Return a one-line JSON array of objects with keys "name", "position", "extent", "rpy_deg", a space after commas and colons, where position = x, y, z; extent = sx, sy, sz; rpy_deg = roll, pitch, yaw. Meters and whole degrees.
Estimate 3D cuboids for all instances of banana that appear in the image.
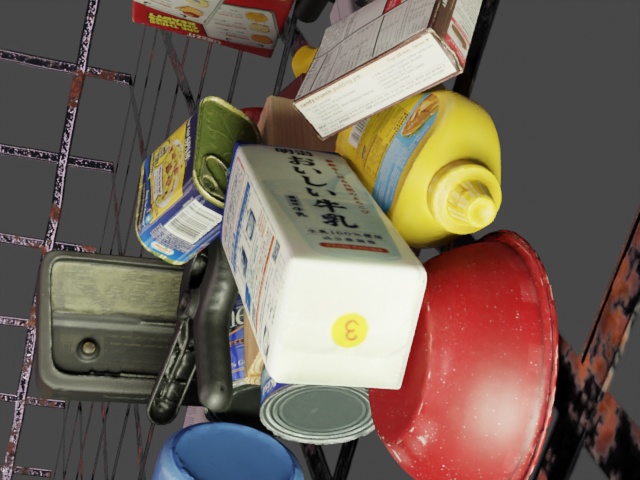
[{"name": "banana", "position": [0.010, -0.166, 0.943], "extent": [0.069, 0.037, 0.198], "rpy_deg": [-68, 15, -16]}]

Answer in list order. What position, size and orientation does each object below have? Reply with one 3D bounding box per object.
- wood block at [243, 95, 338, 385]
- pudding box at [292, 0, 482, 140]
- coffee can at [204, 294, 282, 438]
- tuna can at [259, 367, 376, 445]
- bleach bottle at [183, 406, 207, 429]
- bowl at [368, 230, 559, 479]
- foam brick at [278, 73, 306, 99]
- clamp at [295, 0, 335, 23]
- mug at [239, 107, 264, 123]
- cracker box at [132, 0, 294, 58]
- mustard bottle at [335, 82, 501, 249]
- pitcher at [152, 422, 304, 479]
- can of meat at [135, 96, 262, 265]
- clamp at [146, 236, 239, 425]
[{"name": "wood block", "position": [-0.005, 0.001, 0.803], "extent": [0.090, 0.090, 0.206], "rpy_deg": [118, 155, -49]}, {"name": "pudding box", "position": [0.043, -0.121, 0.677], "extent": [0.114, 0.039, 0.090], "rpy_deg": [-25, 32, 37]}, {"name": "coffee can", "position": [-0.042, 0.075, 0.864], "extent": [0.103, 0.102, 0.140], "rpy_deg": [120, 153, -50]}, {"name": "tuna can", "position": [0.001, 0.106, 0.735], "extent": [0.086, 0.086, 0.034], "rpy_deg": [119, 157, -48]}, {"name": "bleach bottle", "position": [-0.104, 0.168, 1.089], "extent": [0.103, 0.068, 0.251], "rpy_deg": [162, 118, -70]}, {"name": "bowl", "position": [0.068, 0.070, 0.592], "extent": [0.162, 0.055, 0.162], "rpy_deg": [-172, 90, -74]}, {"name": "foam brick", "position": [-0.005, -0.108, 0.925], "extent": [0.078, 0.053, 0.051], "rpy_deg": [163, 115, -71]}, {"name": "clamp", "position": [0.020, -0.275, 0.961], "extent": [0.210, 0.036, 0.164], "rpy_deg": [-129, 50, -73]}, {"name": "mug", "position": [-0.046, -0.075, 1.005], "extent": [0.117, 0.093, 0.081], "rpy_deg": [-8, 65, 40]}, {"name": "cracker box", "position": [-0.109, -0.272, 1.113], "extent": [0.214, 0.164, 0.072], "rpy_deg": [141, 143, -78]}, {"name": "mustard bottle", "position": [0.064, -0.048, 0.657], "extent": [0.096, 0.058, 0.192], "rpy_deg": [-62, 21, 12]}, {"name": "pitcher", "position": [-0.084, 0.270, 0.804], "extent": [0.144, 0.149, 0.243], "rpy_deg": [-44, -29, -64]}, {"name": "can of meat", "position": [-0.092, -0.043, 0.797], "extent": [0.084, 0.057, 0.102], "rpy_deg": [-37, 38, 35]}, {"name": "clamp", "position": [-0.083, 0.057, 0.798], "extent": [0.120, 0.039, 0.171], "rpy_deg": [-6, 70, 56]}]
